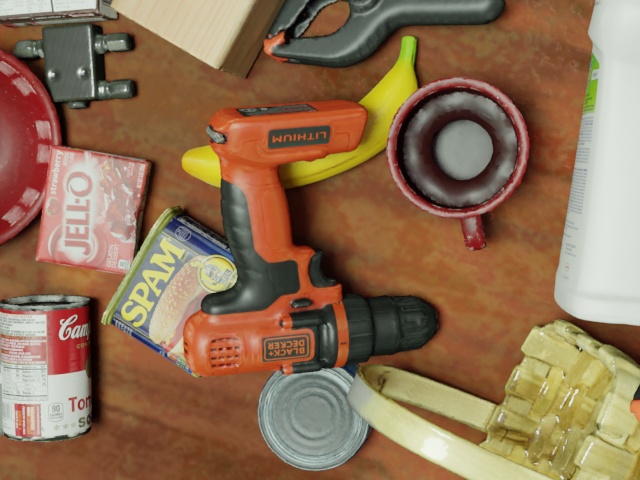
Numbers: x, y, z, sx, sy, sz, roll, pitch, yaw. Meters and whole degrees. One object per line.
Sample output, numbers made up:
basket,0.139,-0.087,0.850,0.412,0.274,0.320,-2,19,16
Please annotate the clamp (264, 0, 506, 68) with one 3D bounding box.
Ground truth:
clamp,0.035,-0.184,0.761,0.171,0.039,0.120,-18,72,13

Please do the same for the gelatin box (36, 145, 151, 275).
gelatin box,-0.171,-0.022,0.806,0.073,0.030,0.089,10,95,-5

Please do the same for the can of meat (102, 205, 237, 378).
can of meat,-0.099,0.040,0.792,0.084,0.057,0.102,32,99,4

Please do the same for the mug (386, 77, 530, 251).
mug,0.099,-0.051,0.735,0.093,0.081,0.117,-13,91,11

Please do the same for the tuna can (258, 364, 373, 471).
tuna can,-0.002,0.126,0.790,0.086,0.033,0.086,1,94,10

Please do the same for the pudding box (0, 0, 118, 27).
pudding box,-0.203,-0.221,0.804,0.090,0.039,0.113,-2,92,11

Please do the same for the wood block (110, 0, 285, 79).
wood block,-0.050,-0.229,0.748,0.091,0.090,0.206,31,98,6

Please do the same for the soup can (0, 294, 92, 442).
soup can,-0.208,0.096,0.810,0.068,0.068,0.102,0,94,10

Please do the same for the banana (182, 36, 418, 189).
banana,-0.005,-0.074,0.779,0.198,0.037,0.070,-26,59,8

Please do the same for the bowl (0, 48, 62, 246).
bowl,-0.278,-0.071,0.794,0.055,0.161,0.162,21,100,53

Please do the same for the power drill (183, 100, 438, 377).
power drill,-0.005,0.001,0.732,0.184,0.057,0.188,-5,105,-17

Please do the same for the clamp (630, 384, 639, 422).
clamp,0.271,0.075,0.669,0.036,0.209,0.164,-26,69,54

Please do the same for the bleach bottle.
bleach bottle,0.202,-0.075,0.703,0.068,0.102,0.251,5,96,2
